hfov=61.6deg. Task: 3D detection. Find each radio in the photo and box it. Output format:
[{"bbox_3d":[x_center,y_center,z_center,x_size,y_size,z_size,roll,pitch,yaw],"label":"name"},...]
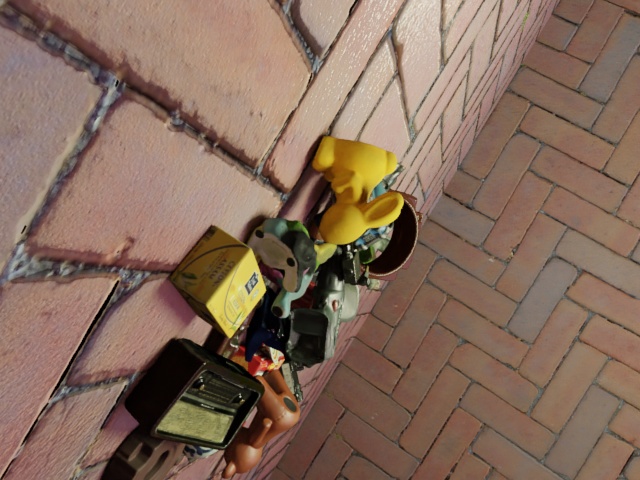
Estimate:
[{"bbox_3d":[-0.185,0.247,0.848,0.131,0.073,0.229,-53,151,-10],"label":"radio"}]

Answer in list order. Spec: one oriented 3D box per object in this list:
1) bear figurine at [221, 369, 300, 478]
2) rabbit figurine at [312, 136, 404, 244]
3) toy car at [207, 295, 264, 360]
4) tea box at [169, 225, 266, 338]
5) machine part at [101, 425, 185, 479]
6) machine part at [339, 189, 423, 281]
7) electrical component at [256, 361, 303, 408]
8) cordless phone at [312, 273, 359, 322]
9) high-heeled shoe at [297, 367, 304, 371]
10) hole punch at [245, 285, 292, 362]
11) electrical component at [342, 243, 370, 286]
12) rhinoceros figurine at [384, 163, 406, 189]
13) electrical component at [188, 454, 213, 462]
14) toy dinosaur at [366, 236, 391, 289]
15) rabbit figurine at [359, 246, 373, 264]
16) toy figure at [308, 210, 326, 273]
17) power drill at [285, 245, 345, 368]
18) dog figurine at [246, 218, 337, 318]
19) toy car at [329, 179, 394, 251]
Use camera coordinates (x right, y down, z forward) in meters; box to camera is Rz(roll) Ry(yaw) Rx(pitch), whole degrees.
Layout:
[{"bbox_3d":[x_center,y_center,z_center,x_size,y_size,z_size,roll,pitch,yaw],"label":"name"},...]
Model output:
[{"bbox_3d":[-0.136,0.373,1.083,0.196,0.132,0.120,-43,162,14],"label":"bear figurine"},{"bbox_3d":[0.058,-0.071,0.908,0.122,0.162,0.173,75,31,-81],"label":"rabbit figurine"},{"bbox_3d":[-0.159,0.168,0.935,0.202,0.053,0.089,-62,168,10],"label":"toy car"},{"bbox_3d":[-0.137,0.064,0.756,0.098,0.068,0.169,-53,164,-17],"label":"tea box"},{"bbox_3d":[-0.289,0.370,0.904,0.179,0.056,0.179,-52,163,-23],"label":"machine part"},{"bbox_3d":[0.120,-0.017,1.172,0.201,0.087,0.201,11,95,-34],"label":"machine part"},{"bbox_3d":[-0.114,0.333,1.262,0.058,0.134,0.115,37,42,-73],"label":"electrical component"},{"bbox_3d":[0.022,0.106,1.238,0.184,0.147,0.089,95,3,-51],"label":"cordless phone"},{"bbox_3d":[-0.074,0.262,1.443,0.145,0.086,0.248,11,94,-43],"label":"high-heeled shoe"},{"bbox_3d":[-0.100,0.157,1.005,0.142,0.092,0.115,-85,171,-53],"label":"hole punch"},{"bbox_3d":[0.072,0.046,1.072,0.078,0.045,0.102,-53,137,-72],"label":"electrical component"},{"bbox_3d":[0.146,-0.143,1.275,0.112,0.073,0.190,-61,166,3],"label":"rhinoceros figurine"},{"bbox_3d":[-0.227,0.399,1.055,0.094,0.021,0.063,-27,121,1],"label":"electrical component"},{"bbox_3d":[0.070,0.078,1.413,0.405,0.131,0.192,-38,143,-44],"label":"toy dinosaur"},{"bbox_3d":[0.071,0.005,1.257,0.159,0.121,0.170,-59,151,-13],"label":"rabbit figurine"},{"bbox_3d":[-0.002,-0.002,1.097,0.064,0.058,0.154,-84,-170,-58],"label":"toy figure"},{"bbox_3d":[-0.002,0.133,1.020,0.207,0.086,0.231,-57,155,-77],"label":"power drill"},{"bbox_3d":[-0.041,0.018,0.921,0.219,0.109,0.191,-45,159,-55],"label":"dog figurine"},{"bbox_3d":[0.068,-0.066,1.009,0.109,0.162,0.102,-30,139,31],"label":"toy car"}]
